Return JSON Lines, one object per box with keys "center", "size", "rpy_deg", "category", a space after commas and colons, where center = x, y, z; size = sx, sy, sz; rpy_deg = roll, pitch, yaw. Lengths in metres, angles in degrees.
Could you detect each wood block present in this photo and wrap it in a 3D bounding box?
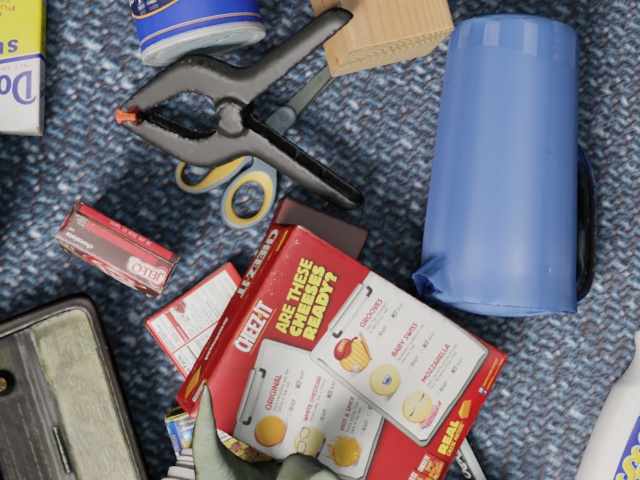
{"center": [0.031, -0.252, 0.880], "size": [0.090, 0.090, 0.206], "rpy_deg": [-15, 88, -10], "category": "wood block"}

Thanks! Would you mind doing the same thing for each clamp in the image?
{"center": [-0.062, -0.112, 0.855], "size": [0.210, 0.036, 0.165], "rpy_deg": [9, 116, 12], "category": "clamp"}

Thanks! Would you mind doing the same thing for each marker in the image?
{"center": [0.127, 0.188, 0.932], "size": [0.020, 0.020, 0.121], "rpy_deg": [-26, 93, -7], "category": "marker"}

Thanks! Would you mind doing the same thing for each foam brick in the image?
{"center": [-0.006, 0.001, 0.899], "size": [0.078, 0.053, 0.051], "rpy_deg": [22, 87, -6], "category": "foam brick"}

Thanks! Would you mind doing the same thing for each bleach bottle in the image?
{"center": [0.280, 0.171, 0.933], "size": [0.102, 0.068, 0.251], "rpy_deg": [16, 85, -7], "category": "bleach bottle"}

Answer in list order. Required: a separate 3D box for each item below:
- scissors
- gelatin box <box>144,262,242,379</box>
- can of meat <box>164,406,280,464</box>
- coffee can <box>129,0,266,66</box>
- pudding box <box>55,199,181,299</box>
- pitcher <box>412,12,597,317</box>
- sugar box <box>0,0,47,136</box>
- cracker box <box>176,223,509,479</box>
{"center": [-0.027, -0.083, 0.914], "size": [0.201, 0.016, 0.096], "rpy_deg": [-29, 91, -6], "category": "scissors"}
{"center": [-0.091, 0.072, 0.899], "size": [0.089, 0.030, 0.073], "rpy_deg": [-36, 96, -7], "category": "gelatin box"}
{"center": [-0.071, 0.169, 0.887], "size": [0.102, 0.057, 0.084], "rpy_deg": [-18, 90, -7], "category": "can of meat"}
{"center": [-0.109, -0.222, 0.861], "size": [0.102, 0.103, 0.140], "rpy_deg": [-14, 91, -8], "category": "coffee can"}
{"center": [-0.160, 0.010, 0.847], "size": [0.090, 0.113, 0.039], "rpy_deg": [30, 82, -7], "category": "pudding box"}
{"center": [0.162, -0.057, 0.892], "size": [0.145, 0.149, 0.243], "rpy_deg": [4, 86, 14], "category": "pitcher"}
{"center": [-0.271, -0.175, 0.868], "size": [0.093, 0.048, 0.176], "rpy_deg": [1, 89, -8], "category": "sugar box"}
{"center": [0.019, 0.108, 0.845], "size": [0.213, 0.072, 0.164], "rpy_deg": [31, 83, -18], "category": "cracker box"}
